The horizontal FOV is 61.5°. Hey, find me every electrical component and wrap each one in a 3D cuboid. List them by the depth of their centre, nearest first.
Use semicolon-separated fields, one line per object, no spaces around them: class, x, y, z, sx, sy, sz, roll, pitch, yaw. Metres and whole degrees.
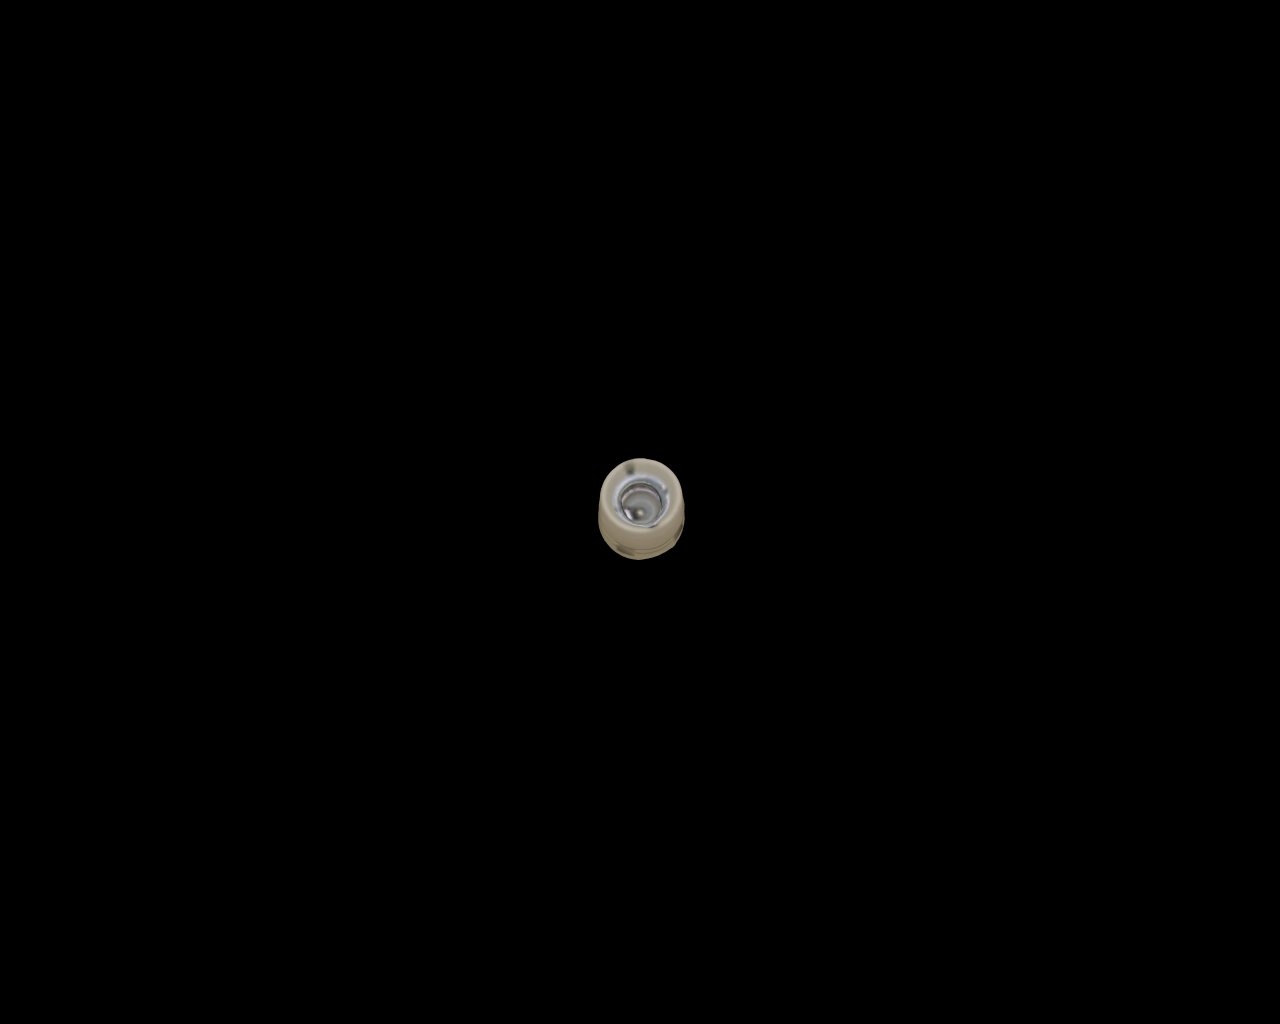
electrical component;0.001;-0.003;0.650;0.055;0.055;0.047;0;-20;0
